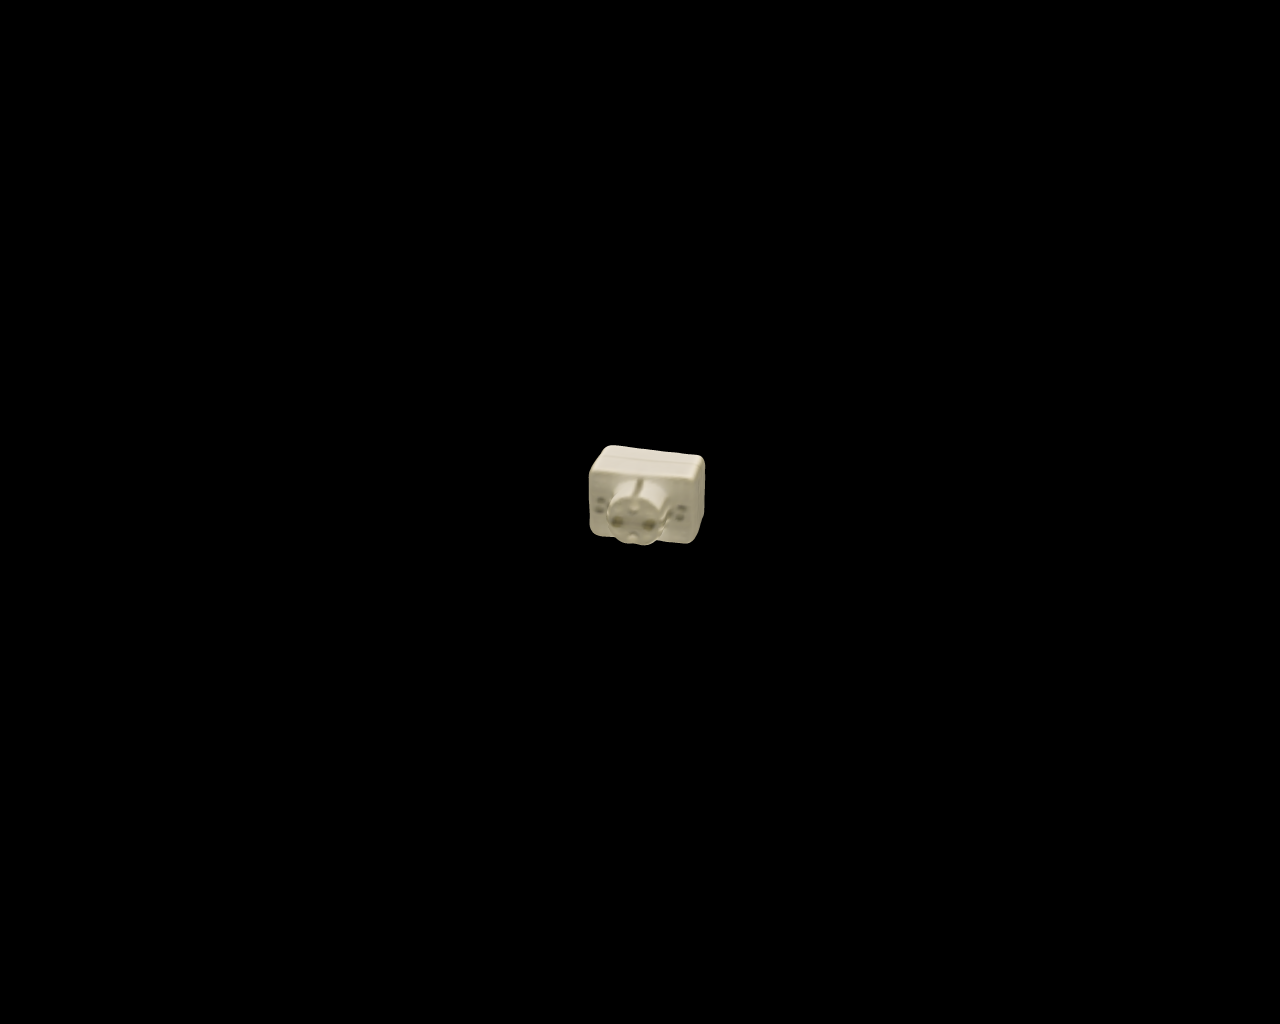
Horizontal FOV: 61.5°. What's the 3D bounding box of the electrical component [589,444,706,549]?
[{"bbox_3d":[0.001,-0.003,0.650,0.066,0.047,0.077,6,28,12],"label":"electrical component"}]
